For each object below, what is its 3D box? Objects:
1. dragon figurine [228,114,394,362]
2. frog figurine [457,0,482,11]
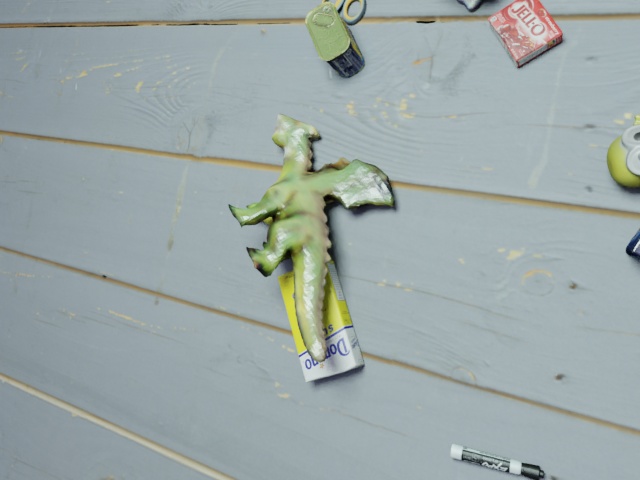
[{"bbox_3d":[0.002,-0.041,0.816,0.242,0.120,0.417,-32,62,3],"label":"dragon figurine"},{"bbox_3d":[0.218,-0.437,0.764,0.122,0.158,0.139,-11,78,21],"label":"frog figurine"}]
